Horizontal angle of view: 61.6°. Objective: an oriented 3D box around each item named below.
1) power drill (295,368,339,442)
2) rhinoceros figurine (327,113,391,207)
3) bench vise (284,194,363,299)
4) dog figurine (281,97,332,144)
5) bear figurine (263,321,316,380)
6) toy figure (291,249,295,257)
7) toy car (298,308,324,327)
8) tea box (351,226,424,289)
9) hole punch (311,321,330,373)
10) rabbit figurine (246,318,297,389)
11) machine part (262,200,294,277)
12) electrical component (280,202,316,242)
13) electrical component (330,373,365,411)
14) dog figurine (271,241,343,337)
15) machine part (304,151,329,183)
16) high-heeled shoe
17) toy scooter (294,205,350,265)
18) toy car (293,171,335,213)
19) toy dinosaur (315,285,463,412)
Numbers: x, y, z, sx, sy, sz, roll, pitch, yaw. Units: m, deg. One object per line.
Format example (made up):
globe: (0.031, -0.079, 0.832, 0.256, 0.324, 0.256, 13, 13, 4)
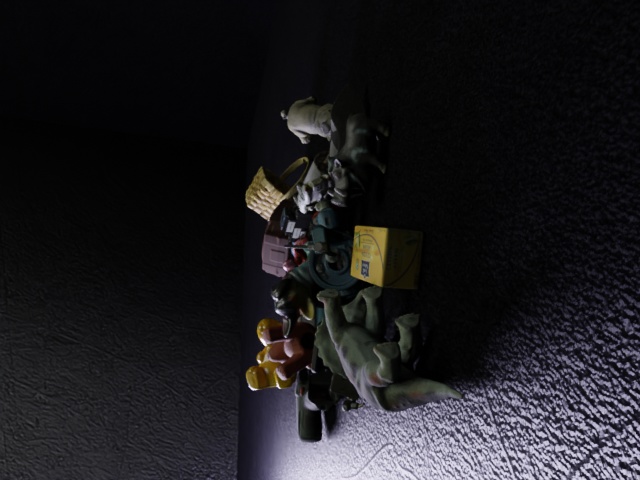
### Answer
power drill: (-0.018, 0.358, 1.303, 0.207, 0.086, 0.232, 123, 152, -53)
rhinoceros figurine: (0.072, -0.156, 1.063, 0.073, 0.112, 0.190, -165, 88, -74)
bench vise: (0.026, 0.007, 1.086, 0.240, 0.129, 0.223, 26, -123, -72)
dog figurine: (-0.008, -0.296, 1.333, 0.191, 0.172, 0.121, -112, 18, -76)
bear figurine: (-0.078, 0.244, 1.206, 0.196, 0.132, 0.120, -33, 76, 58)
toy figure: (-0.039, -0.012, 1.521, 0.089, 0.082, 0.180, -91, 6, -70)
toy car: (-0.012, 0.191, 1.293, 0.109, 0.103, 0.161, 132, 139, -67)
tea box: (0.111, 0.026, 0.924, 0.170, 0.068, 0.098, -175, 91, -75)
hole punch: (0.044, 0.223, 1.126, 0.116, 0.092, 0.142, -10, -75, -74)
rabbit figurine: (-0.107, 0.279, 1.368, 0.162, 0.122, 0.173, -11, -92, -61)
machine part: (-0.108, -0.006, 1.632, 0.201, 0.087, 0.200, -62, -17, -54)
electrical component: (-0.034, -0.048, 1.403, 0.058, 0.134, 0.114, -99, 22, -45)
electrical component: (0.059, 0.281, 1.049, 0.045, 0.078, 0.102, -56, -15, -66)
dog figurine: (-0.022, 0.122, 1.148, 0.108, 0.191, 0.219, -35, 28, 25)
machine part: (0.001, -0.159, 1.418, 0.243, 0.079, 0.079, 125, 148, -62)
high-heeled shoe: (0.059, -0.222, 1.239, 0.145, 0.086, 0.248, 93, -175, -75)
toy scooter: (-0.003, -0.004, 1.263, 0.075, 0.135, 0.183, 39, 135, 29)
toy car: (-0.014, -0.103, 1.206, 0.056, 0.073, 0.201, 63, 171, 3)
toy dinosaur: (0.092, 0.195, 0.861, 0.405, 0.131, 0.191, -129, 27, -60)
